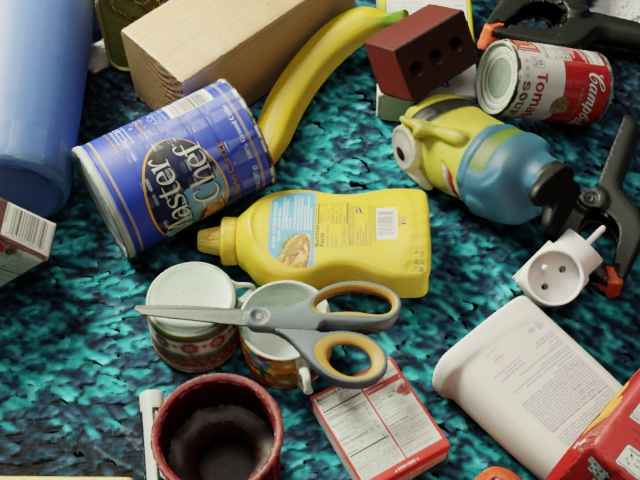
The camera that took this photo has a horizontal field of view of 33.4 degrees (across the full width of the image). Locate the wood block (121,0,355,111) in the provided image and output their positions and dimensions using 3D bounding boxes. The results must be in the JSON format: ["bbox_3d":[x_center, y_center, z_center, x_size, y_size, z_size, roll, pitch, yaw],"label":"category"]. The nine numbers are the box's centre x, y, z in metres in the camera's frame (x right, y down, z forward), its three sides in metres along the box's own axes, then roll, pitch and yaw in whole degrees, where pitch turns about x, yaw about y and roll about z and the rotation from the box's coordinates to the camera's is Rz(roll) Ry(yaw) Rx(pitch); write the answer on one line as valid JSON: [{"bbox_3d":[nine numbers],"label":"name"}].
[{"bbox_3d":[-0.072,-0.195,0.997,0.205,0.091,0.090,-38,63,-21],"label":"wood block"}]

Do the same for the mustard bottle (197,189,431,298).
[{"bbox_3d":[-0.006,0.001,0.885,0.191,0.058,0.096,1,53,2],"label":"mustard bottle"}]

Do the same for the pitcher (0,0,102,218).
[{"bbox_3d":[-0.278,-0.144,0.944,0.149,0.145,0.243,-4,59,0],"label":"pitcher"}]

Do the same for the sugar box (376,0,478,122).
[{"bbox_3d":[0.100,-0.192,1.018,0.093,0.048,0.176,1,60,3],"label":"sugar box"}]

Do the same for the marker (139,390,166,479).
[{"bbox_3d":[-0.123,0.170,0.801,0.020,0.020,0.121,-7,57,-3],"label":"marker"}]

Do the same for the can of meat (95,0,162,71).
[{"bbox_3d":[-0.179,-0.227,1.016,0.057,0.102,0.084,-6,55,-3],"label":"can of meat"}]

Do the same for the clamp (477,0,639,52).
[{"bbox_3d":[0.237,-0.221,1.023,0.209,0.036,0.165,-12,54,-20],"label":"clamp"}]

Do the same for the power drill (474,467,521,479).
[{"bbox_3d":[0.126,0.266,0.708,0.188,0.057,0.184,39,65,23],"label":"power drill"}]

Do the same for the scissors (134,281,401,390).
[{"bbox_3d":[-0.035,0.075,0.798,0.201,0.016,0.096,-8,57,-4],"label":"scissors"}]

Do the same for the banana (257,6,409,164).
[{"bbox_3d":[-0.005,-0.150,0.979,0.197,0.037,0.070,-49,34,-6],"label":"banana"}]

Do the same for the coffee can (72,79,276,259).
[{"bbox_3d":[-0.123,-0.061,0.900,0.140,0.103,0.103,-28,60,-14],"label":"coffee can"}]

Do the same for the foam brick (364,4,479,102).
[{"bbox_3d":[0.088,-0.165,0.934,0.078,0.053,0.051,-34,32,-16],"label":"foam brick"}]

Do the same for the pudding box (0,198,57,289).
[{"bbox_3d":[-0.283,-0.005,0.849,0.090,0.113,0.039,-26,47,39],"label":"pudding box"}]

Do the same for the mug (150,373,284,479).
[{"bbox_3d":[-0.068,0.165,0.766,0.093,0.081,0.117,-12,57,-6],"label":"mug"}]

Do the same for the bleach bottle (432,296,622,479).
[{"bbox_3d":[0.202,0.159,0.775,0.102,0.068,0.251,-36,65,-18],"label":"bleach bottle"}]

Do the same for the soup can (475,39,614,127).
[{"bbox_3d":[0.198,-0.139,0.945,0.102,0.069,0.068,3,54,-24],"label":"soup can"}]

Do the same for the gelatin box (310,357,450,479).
[{"bbox_3d":[0.044,0.142,0.809,0.073,0.030,0.089,-26,60,-14],"label":"gelatin box"}]

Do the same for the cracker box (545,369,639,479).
[{"bbox_3d":[0.234,0.095,0.681,0.072,0.164,0.213,38,69,16],"label":"cracker box"}]

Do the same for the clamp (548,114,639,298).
[{"bbox_3d":[0.219,-0.031,0.913,0.120,0.039,0.171,-6,58,14],"label":"clamp"}]
